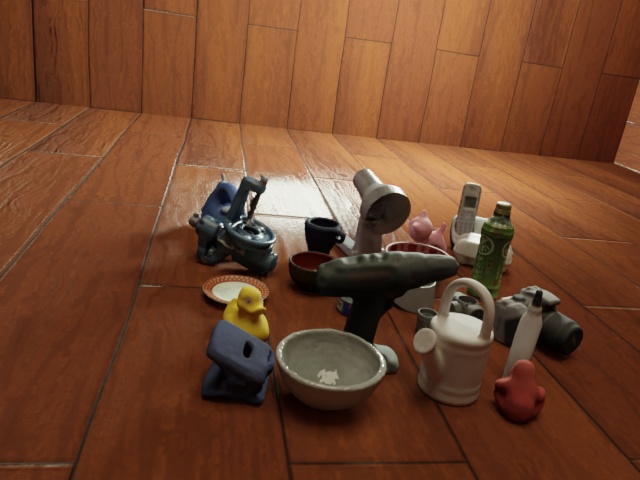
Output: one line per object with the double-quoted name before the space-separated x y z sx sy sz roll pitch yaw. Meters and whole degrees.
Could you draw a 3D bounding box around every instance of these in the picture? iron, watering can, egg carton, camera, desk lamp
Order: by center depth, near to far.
"watering can" 0.217 0.155 0.900 0.100 0.194 0.173 18 22 26
"camera" 0.427 0.158 1.110 0.143 0.101 0.136 -5 24 -31
"desk lamp" 0.122 -0.057 1.411 0.118 0.213 0.202 -1 22 -24
"iron" -0.216 -0.067 1.412 0.119 0.141 0.257 -2 22 -26
"egg carton" 0.426 0.032 1.498 0.150 0.069 0.107 14 21 16

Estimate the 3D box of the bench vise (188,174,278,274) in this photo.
"bench vise" -0.186 -0.041 1.240 0.207 0.220 0.121 7 20 -4

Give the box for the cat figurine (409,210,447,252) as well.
"cat figurine" 0.281 -0.020 1.512 0.128 0.118 0.067 -3 23 -27

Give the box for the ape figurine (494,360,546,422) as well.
"ape figurine" 0.312 0.228 0.888 0.077 0.092 0.076 17 22 23

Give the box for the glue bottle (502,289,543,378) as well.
"glue bottle" 0.349 0.161 0.965 0.037 0.173 0.078 17 22 24

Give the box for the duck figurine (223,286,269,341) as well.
"duck figurine" -0.129 0.122 1.014 0.078 0.086 0.104 -8 25 -37

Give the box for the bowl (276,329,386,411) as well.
"bowl" 0.013 0.205 0.861 0.167 0.075 0.167 7 20 -2

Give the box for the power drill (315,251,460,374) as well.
"power drill" 0.101 0.113 0.950 0.229 0.208 0.075 6 20 -7

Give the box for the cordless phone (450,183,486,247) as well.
"cordless phone" 0.443 -0.061 1.587 0.147 0.185 0.094 8 20 0

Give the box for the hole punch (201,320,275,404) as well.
"hole punch" -0.118 0.178 0.857 0.101 0.091 0.108 7 20 -2

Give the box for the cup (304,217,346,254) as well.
"cup" 0.013 0.005 1.373 0.117 0.095 0.092 24 26 38
